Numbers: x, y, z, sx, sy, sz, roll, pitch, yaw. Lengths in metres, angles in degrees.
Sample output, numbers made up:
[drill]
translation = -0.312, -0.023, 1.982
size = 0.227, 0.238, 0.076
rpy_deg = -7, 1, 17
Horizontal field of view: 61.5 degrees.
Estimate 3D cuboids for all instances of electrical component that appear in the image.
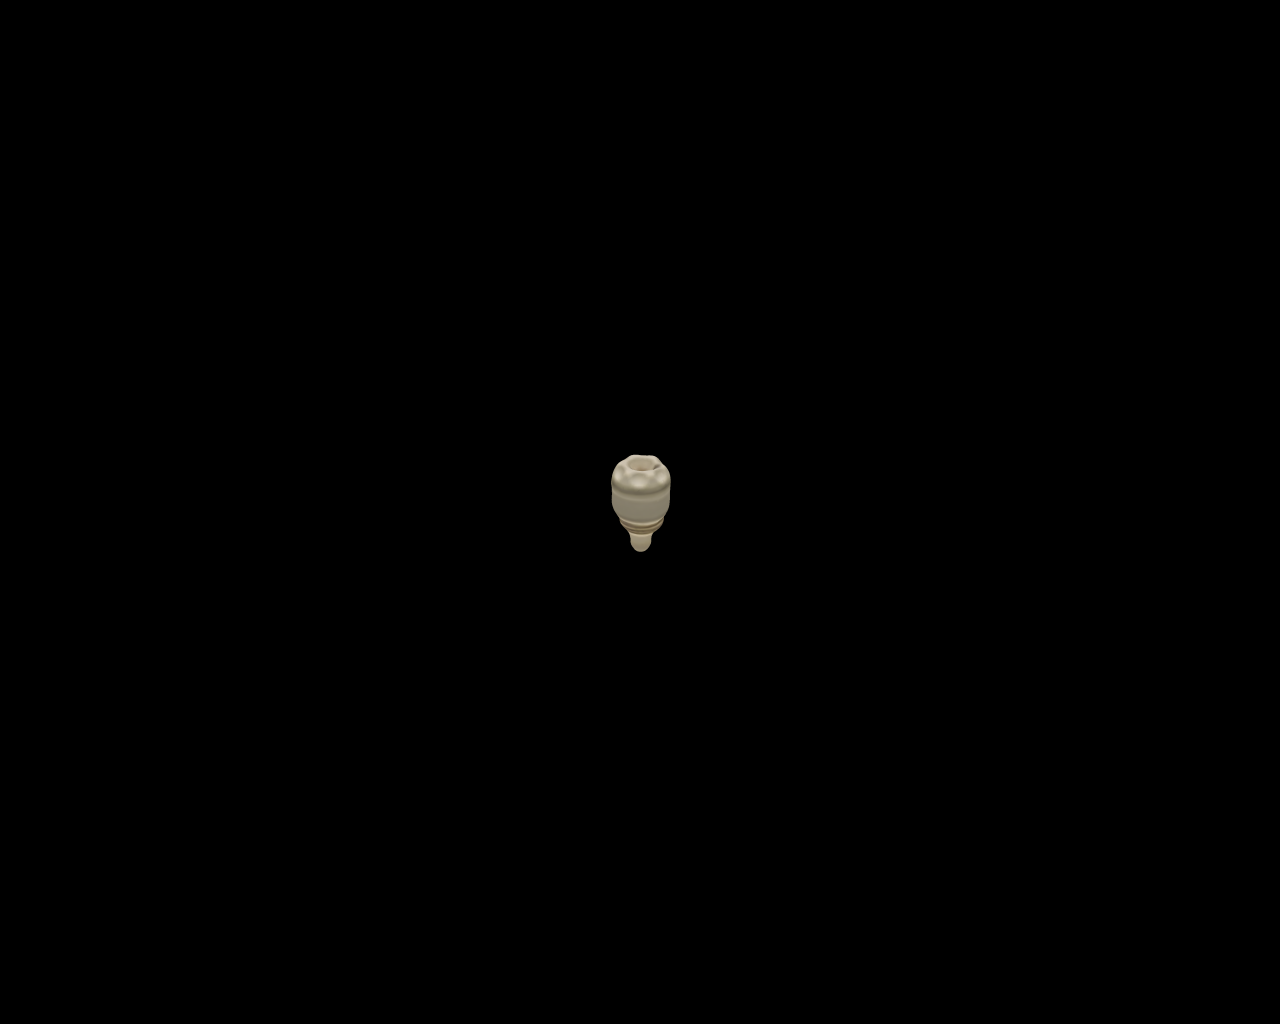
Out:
[electrical component]
translation = 0.001, -0.003, 0.650
size = 0.035, 0.061, 0.035
rpy_deg = 0, 29, 0
